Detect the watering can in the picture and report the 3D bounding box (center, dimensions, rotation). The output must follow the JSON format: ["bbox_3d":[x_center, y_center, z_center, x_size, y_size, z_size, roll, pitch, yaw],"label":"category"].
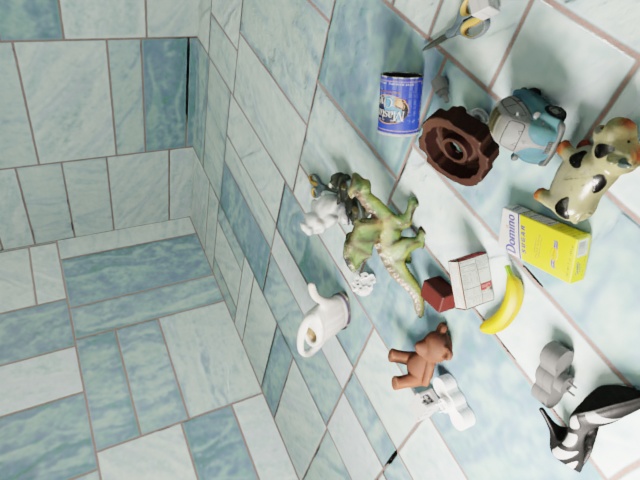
[{"bbox_3d":[0.015,0.244,1.715,0.105,0.227,0.340,32,130,30],"label":"watering can"}]

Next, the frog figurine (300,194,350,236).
[{"bbox_3d":[0.005,-0.084,1.661,0.140,0.160,0.120,52,143,41],"label":"frog figurine"}]

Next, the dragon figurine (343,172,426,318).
[{"bbox_3d":[0.154,0.023,1.321,0.121,0.244,0.411,-14,86,59],"label":"dragon figurine"}]
